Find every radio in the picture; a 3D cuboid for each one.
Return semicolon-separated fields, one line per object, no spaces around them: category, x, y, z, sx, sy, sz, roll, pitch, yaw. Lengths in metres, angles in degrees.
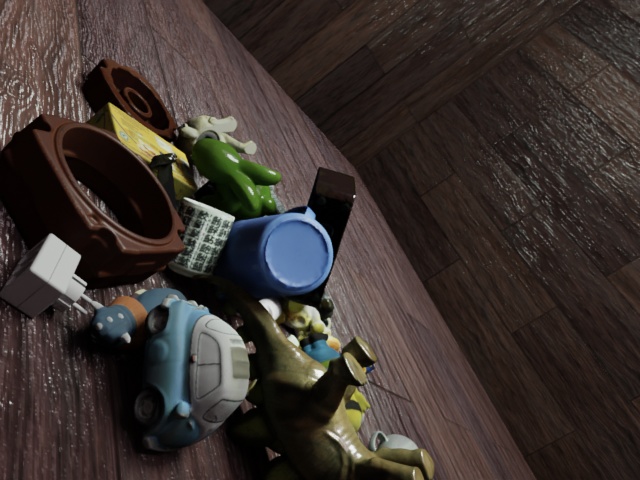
radio;-0.002;-0.003;0.949;0.073;0.229;0.131;15;18;-4

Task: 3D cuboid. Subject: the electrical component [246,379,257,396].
electrical component;-0.127;0.163;0.651;0.102;0.078;0.045;56;5;29

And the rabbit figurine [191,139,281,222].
rabbit figurine;-0.152;-0.096;0.910;0.159;0.121;0.170;23;-20;29

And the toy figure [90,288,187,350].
toy figure;-0.205;0.091;0.605;0.064;0.057;0.154;19;10;16

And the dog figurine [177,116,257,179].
dog figurine;-0.244;-0.196;1.043;0.191;0.121;0.172;29;-13;36

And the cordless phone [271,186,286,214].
cordless phone;-0.105;-0.050;1.183;0.184;0.089;0.146;49;13;3

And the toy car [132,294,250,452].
toy car;-0.126;0.140;0.572;0.109;0.103;0.161;48;40;-67

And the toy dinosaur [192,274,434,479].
toy dinosaur;-0.016;0.206;0.661;0.471;0.198;0.105;60;15;22

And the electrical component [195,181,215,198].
electrical component;-0.186;-0.054;1.045;0.119;0.048;0.074;57;15;19

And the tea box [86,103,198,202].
tea box;-0.282;-0.124;0.846;0.169;0.068;0.098;35;23;-52

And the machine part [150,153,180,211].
machine part;-0.231;-0.065;0.812;0.084;0.039;0.138;-98;-169;-54

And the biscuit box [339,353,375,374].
biscuit box;0.048;0.255;1.057;0.063;0.059;0.202;58;14;13

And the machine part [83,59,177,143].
machine part;-0.337;-0.236;0.961;0.179;0.056;0.179;50;15;-19

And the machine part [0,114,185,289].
machine part;-0.271;-0.047;0.661;0.201;0.087;0.201;55;14;10

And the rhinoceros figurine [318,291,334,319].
rhinoceros figurine;-0.031;0.090;1.162;0.190;0.073;0.112;57;15;12

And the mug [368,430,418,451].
mug;0.123;0.393;0.935;0.109;0.081;0.107;59;23;-4

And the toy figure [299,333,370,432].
toy figure;0.010;0.247;0.909;0.089;0.082;0.180;2;58;-47

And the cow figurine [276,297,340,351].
cow figurine;-0.029;0.155;1.036;0.167;0.068;0.098;49;8;-26
